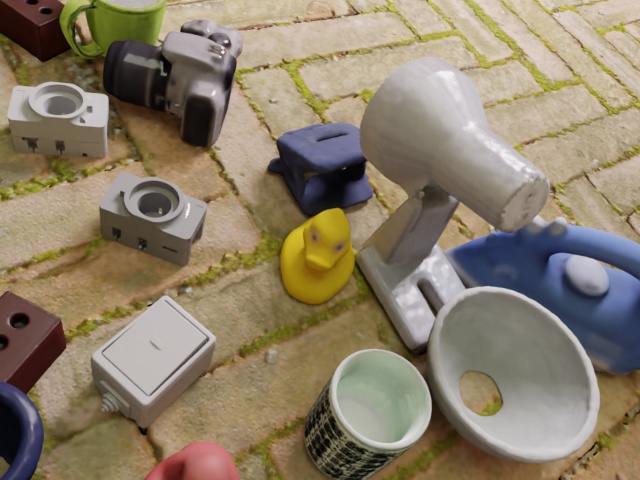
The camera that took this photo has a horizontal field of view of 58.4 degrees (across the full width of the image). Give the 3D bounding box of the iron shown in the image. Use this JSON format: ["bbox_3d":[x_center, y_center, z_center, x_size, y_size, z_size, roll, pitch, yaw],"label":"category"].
[{"bbox_3d":[0.271,0.036,0.601,0.258,0.141,0.119,25,51,0],"label":"iron"}]

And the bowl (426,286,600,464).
[{"bbox_3d":[0.167,0.133,0.538,0.168,0.074,0.167,9,53,-12],"label":"bowl"}]

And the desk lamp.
[{"bbox_3d":[0.116,-0.036,0.556,0.118,0.213,0.203,-16,61,-27],"label":"desk lamp"}]

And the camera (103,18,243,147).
[{"bbox_3d":[-0.165,-0.198,0.653,0.137,0.100,0.143,13,52,-9],"label":"camera"}]

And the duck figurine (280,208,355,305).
[{"bbox_3d":[0.005,0.002,0.573,0.077,0.086,0.104,22,51,-2],"label":"duck figurine"}]

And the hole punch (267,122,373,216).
[{"bbox_3d":[0.010,-0.095,0.642,0.109,0.091,0.101,-19,63,-29],"label":"hole punch"}]

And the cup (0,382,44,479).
[{"bbox_3d":[-0.222,0.160,0.374,0.092,0.095,0.117,-19,63,-29],"label":"cup"}]

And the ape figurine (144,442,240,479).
[{"bbox_3d":[-0.087,0.177,0.409,0.078,0.092,0.076,28,51,3],"label":"ape figurine"}]
